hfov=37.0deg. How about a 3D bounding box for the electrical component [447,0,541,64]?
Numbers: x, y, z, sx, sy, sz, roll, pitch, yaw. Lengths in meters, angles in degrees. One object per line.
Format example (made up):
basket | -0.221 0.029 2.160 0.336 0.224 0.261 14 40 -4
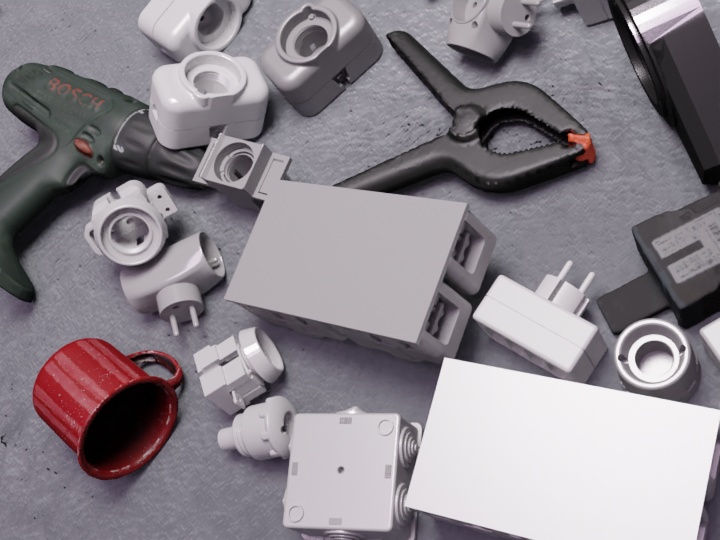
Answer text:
electrical component | 0.114 -0.208 0.862 0.079 0.044 0.077 27 97 53

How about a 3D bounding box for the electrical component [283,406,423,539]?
electrical component | -0.006 0.149 0.779 0.100 0.048 0.099 -3 68 21

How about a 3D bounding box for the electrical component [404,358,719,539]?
electrical component | 0.138 0.133 0.720 0.186 0.060 0.105 9 73 25

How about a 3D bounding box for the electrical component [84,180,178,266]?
electrical component | -0.191 -0.037 0.892 0.078 0.058 0.057 -30 23 0

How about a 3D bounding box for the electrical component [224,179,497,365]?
electrical component | 0.000 0.000 0.814 0.186 0.060 0.105 11 73 38

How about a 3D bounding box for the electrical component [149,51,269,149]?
electrical component | -0.129 -0.147 0.922 0.095 0.059 0.053 -12 57 -23

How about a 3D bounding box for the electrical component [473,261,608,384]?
electrical component | 0.139 0.029 0.770 0.083 0.047 0.075 30 83 30

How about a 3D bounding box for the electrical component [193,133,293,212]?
electrical component | -0.093 -0.078 0.902 0.081 0.064 0.042 17 75 27

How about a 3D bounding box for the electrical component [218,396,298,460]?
electrical component | -0.079 0.125 0.824 0.062 0.048 0.048 -16 64 24

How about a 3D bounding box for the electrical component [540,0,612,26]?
electrical component | 0.172 -0.235 0.867 0.077 0.047 0.065 -14 64 23

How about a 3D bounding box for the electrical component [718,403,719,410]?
electrical component | 0.265 0.116 0.684 0.043 0.043 0.081 -23 62 12

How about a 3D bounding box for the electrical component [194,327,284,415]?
electrical component | -0.094 0.076 0.847 0.055 0.048 0.066 -32 48 9

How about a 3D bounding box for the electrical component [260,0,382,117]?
electrical component | -0.035 -0.188 0.926 0.095 0.059 0.053 -42 60 2

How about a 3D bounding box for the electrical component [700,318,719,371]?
electrical component | 0.261 0.041 0.698 0.066 0.076 0.047 -32 60 7

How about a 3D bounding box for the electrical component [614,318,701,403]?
electrical component | 0.201 0.063 0.731 0.055 0.047 0.055 -8 66 19

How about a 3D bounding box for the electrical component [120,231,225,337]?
electrical component | -0.152 0.018 0.897 0.077 0.044 0.079 -25 62 11

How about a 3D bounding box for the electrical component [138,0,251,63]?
electrical component | -0.150 -0.239 0.998 0.059 0.053 0.095 36 85 30
